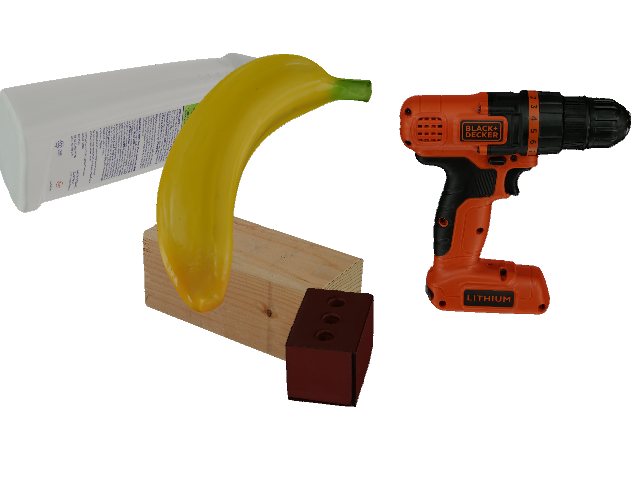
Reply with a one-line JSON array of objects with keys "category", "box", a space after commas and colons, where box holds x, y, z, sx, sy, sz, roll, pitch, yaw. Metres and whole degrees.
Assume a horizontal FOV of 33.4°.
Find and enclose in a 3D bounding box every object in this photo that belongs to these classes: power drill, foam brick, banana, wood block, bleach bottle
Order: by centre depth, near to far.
[{"category": "banana", "box": [-0.039, -0.044, 0.529, 0.070, 0.037, 0.197, 18, 45, 15]}, {"category": "foam brick", "box": [0.008, 0.078, 0.789, 0.053, 0.051, 0.078, 4, 31, 10]}, {"category": "bleach bottle", "box": [-0.131, -0.098, 0.871, 0.250, 0.068, 0.103, -15, -31, -27]}, {"category": "power drill", "box": [0.158, -0.033, 0.889, 0.184, 0.188, 0.057, 2, 21, 8]}, {"category": "wood block", "box": [-0.070, 0.043, 1.074, 0.206, 0.091, 0.090, 19, 32, 27]}]
